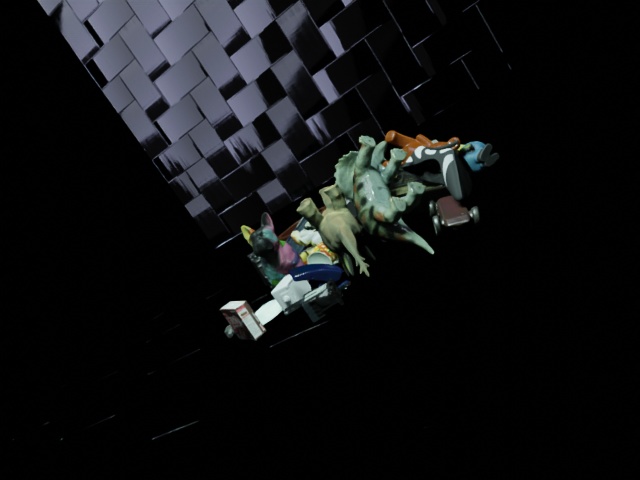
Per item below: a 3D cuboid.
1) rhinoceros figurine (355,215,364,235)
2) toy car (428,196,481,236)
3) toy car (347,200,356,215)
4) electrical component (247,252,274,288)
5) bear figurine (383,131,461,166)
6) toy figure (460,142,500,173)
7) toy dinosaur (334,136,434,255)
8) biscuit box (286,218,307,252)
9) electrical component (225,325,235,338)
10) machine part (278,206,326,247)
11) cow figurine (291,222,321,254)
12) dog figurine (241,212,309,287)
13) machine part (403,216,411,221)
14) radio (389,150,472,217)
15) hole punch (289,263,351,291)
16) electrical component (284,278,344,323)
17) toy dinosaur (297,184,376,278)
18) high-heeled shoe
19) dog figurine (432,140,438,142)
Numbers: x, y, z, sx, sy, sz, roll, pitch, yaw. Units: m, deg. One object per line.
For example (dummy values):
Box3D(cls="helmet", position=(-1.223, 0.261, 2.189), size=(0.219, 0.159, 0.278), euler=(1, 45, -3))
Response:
Box3D(cls="rhinoceros figurine", position=(0.035, -0.025, 1.528), size=(0.190, 0.112, 0.073), euler=(-10, 27, 49))
Box3D(cls="toy car", position=(0.265, -0.050, 1.066), size=(0.089, 0.053, 0.202), euler=(-11, 16, 10))
Box3D(cls="toy car", position=(0.087, -0.087, 1.755), size=(0.056, 0.073, 0.202), euler=(-25, 13, 28))
Box3D(cls="electrical component", position=(-0.166, 0.082, 1.643), size=(0.058, 0.114, 0.134), euler=(-32, 9, -13))
Box3D(cls="bear figurine", position=(0.259, -0.213, 1.375), size=(0.132, 0.120, 0.196), euler=(7, 8, -22))
Box3D(cls="toy figure", position=(0.375, -0.207, 1.378), size=(0.089, 0.082, 0.180), euler=(-24, 13, -13))
Box3D(cls="toy dinosaur", position=(0.131, -0.084, 1.184), size=(0.131, 0.405, 0.192), euler=(3, -39, -18))
Box3D(cls="biscuit box", position=(-0.069, 0.003, 1.674), size=(0.202, 0.063, 0.059), euler=(-53, 3, 17))
Box3D(cls="electrical component", position=(-0.214, 0.223, 1.390), size=(0.063, 0.021, 0.094), euler=(-33, 9, 3))
Box3D(cls="machine part", position=(-0.041, -0.025, 1.843), size=(0.201, 0.087, 0.201), euler=(-41, 11, -38))
Box3D(cls="cow figurine", position=(-0.004, -0.006, 1.469), size=(0.098, 0.068, 0.168), euler=(-47, 45, -16))
Box3D(cls="dog figurine", position=(-0.114, 0.031, 1.426), size=(0.108, 0.219, 0.191), euler=(-28, 12, 16))
Box3D(cls="machine part", position=(0.225, -0.102, 1.438), size=(0.179, 0.056, 0.179), euler=(-34, 11, 7))
Box3D(cls="radio", position=(0.240, -0.129, 1.280), size=(0.230, 0.073, 0.131), euler=(-8, 44, 44))
Box3D(cls="hole punch", position=(-0.005, 0.087, 1.188), size=(0.116, 0.092, 0.142), euler=(-31, 6, -6))
Box3D(cls="electrical component", position=(-0.012, 0.132, 1.095), size=(0.119, 0.047, 0.075), euler=(-33, 9, 4))
Box3D(cls="toy dinosaur", position=(0.045, -0.020, 1.200), size=(0.105, 0.198, 0.471), euler=(-34, 8, 5))
Box3D(cls="high-heeled shoe", position=(0.237, -0.134, 1.138), size=(0.145, 0.086, 0.249), euler=(-27, 27, 27))
Box3D(cls="dog figurine", position=(0.312, -0.199, 1.571), size=(0.190, 0.172, 0.121), euler=(74, -148, -75))
